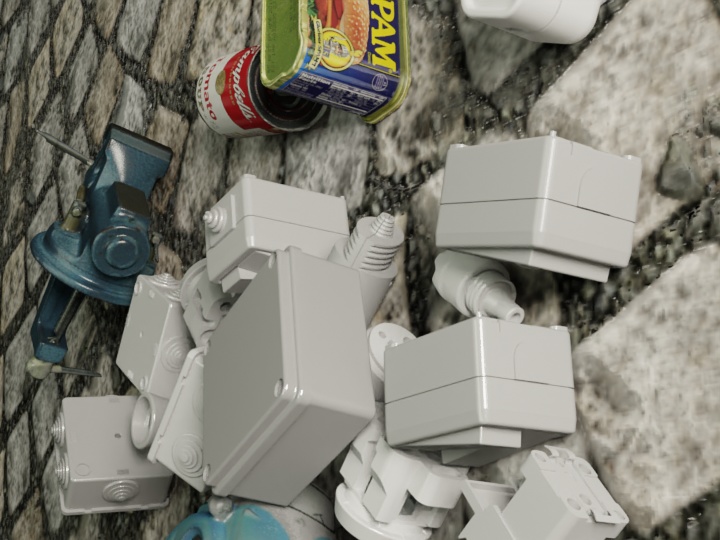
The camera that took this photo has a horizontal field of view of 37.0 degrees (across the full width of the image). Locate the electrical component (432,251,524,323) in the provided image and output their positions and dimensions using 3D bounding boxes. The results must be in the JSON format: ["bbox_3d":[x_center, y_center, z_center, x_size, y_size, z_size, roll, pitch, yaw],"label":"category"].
[{"bbox_3d":[0.066,0.011,0.573,0.061,0.035,0.035,45,118,51],"label":"electrical component"}]

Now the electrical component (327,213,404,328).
[{"bbox_3d":[0.000,0.000,0.672,0.081,0.043,0.043,-62,36,25],"label":"electrical component"}]

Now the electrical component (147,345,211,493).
[{"bbox_3d":[-0.087,0.095,0.730,0.048,0.100,0.099,31,110,21],"label":"electrical component"}]

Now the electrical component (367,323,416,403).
[{"bbox_3d":[0.009,0.063,0.637,0.055,0.045,0.045,-49,42,38],"label":"electrical component"}]

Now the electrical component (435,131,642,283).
[{"bbox_3d":[0.082,-0.028,0.534,0.096,0.062,0.061,2,82,58],"label":"electrical component"}]

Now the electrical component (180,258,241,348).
[{"bbox_3d":[-0.103,0.026,0.814,0.078,0.058,0.057,-62,38,24],"label":"electrical component"}]

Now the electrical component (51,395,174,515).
[{"bbox_3d":[-0.205,0.151,0.896,0.048,0.100,0.099,113,148,-42],"label":"electrical component"}]

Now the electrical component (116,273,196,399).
[{"bbox_3d":[-0.162,0.057,0.904,0.100,0.048,0.099,30,106,56],"label":"electrical component"}]

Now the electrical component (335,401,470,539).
[{"bbox_3d":[0.020,0.117,0.591,0.078,0.058,0.057,43,114,54],"label":"electrical component"}]

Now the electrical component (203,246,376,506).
[{"bbox_3d":[-0.044,0.062,0.620,0.108,0.056,0.108,-50,33,38],"label":"electrical component"}]

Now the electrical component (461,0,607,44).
[{"bbox_3d":[0.099,-0.168,0.553,0.054,0.059,0.095,24,101,57],"label":"electrical component"}]

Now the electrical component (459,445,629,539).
[{"bbox_3d":[0.087,0.121,0.500,0.063,0.042,0.081,-59,37,22],"label":"electrical component"}]

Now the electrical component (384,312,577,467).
[{"bbox_3d":[0.055,0.065,0.547,0.096,0.062,0.061,-26,60,52],"label":"electrical component"}]

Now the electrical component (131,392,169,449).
[{"bbox_3d":[-0.148,0.122,0.854,0.045,0.055,0.045,-24,60,52],"label":"electrical component"}]

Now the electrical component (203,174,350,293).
[{"bbox_3d":[-0.061,-0.018,0.723,0.062,0.096,0.061,-36,52,47],"label":"electrical component"}]
